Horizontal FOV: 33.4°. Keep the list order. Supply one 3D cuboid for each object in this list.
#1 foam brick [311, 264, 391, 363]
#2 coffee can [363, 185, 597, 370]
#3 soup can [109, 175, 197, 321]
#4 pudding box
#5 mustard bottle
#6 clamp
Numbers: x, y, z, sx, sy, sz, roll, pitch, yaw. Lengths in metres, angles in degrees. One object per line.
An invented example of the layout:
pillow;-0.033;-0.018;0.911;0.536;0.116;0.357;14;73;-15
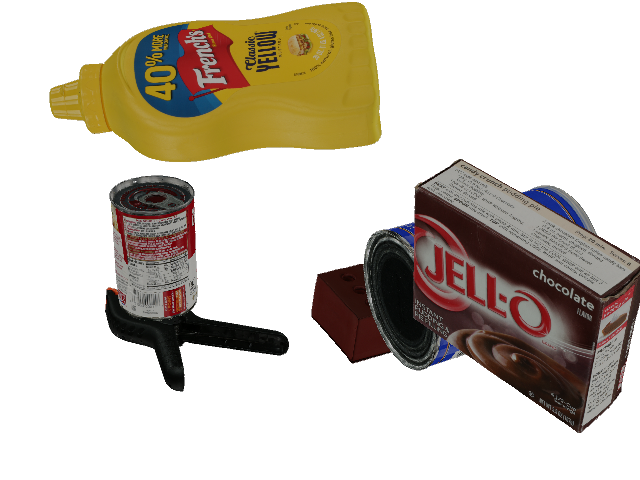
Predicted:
foam brick;0.034;0.066;0.978;0.052;0.051;0.078;-13;37;-28
coffee can;0.116;0.025;0.772;0.140;0.103;0.103;-15;6;-22
soup can;-0.136;0.007;0.877;0.068;0.102;0.068;1;28;-1
pudding box;0.095;0.025;0.512;0.039;0.090;0.114;-35;50;-29
mustard bottle;-0.063;-0.090;0.629;0.191;0.096;0.058;-6;-36;1
clamp;-0.161;0.097;1.120;0.210;0.036;0.164;18;20;29
